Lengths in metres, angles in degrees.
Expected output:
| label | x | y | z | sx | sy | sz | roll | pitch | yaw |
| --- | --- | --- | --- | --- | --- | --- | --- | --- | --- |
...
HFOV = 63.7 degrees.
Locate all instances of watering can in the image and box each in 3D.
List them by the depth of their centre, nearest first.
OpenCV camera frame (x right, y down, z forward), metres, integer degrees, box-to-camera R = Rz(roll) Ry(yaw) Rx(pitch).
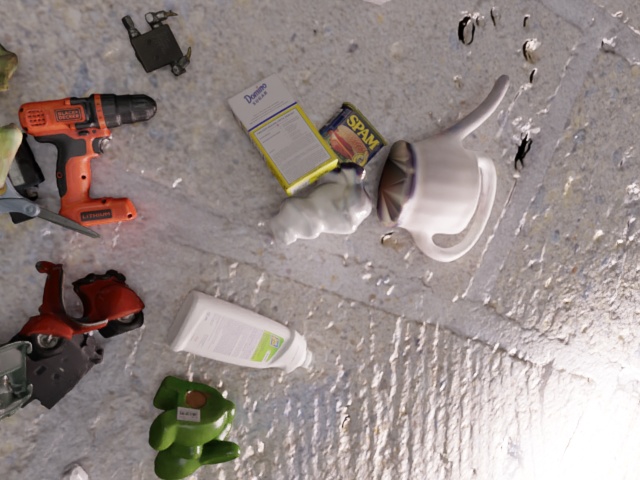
| label | x | y | z | sx | sy | sz | roll | pitch | yaw |
| --- | --- | --- | --- | --- | --- | --- | --- | --- | --- |
| watering can | 0.219 | -0.132 | 0.915 | 0.224 | 0.345 | 0.105 | 5 | 10 | -19 |

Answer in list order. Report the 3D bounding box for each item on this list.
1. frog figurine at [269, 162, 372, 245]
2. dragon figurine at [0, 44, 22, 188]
| label | x | y | z | sx | sy | sz | roll | pitch | yaw |
| --- | --- | --- | --- | --- | --- | --- | --- | --- | --- |
| frog figurine | 0.003 | -0.042 | 0.837 | 0.138 | 0.162 | 0.120 | 21 | -27 | 34 |
| dragon figurine | -0.505 | -0.216 | 0.623 | 0.245 | 0.414 | 0.120 | -21 | -24 | -48 |
